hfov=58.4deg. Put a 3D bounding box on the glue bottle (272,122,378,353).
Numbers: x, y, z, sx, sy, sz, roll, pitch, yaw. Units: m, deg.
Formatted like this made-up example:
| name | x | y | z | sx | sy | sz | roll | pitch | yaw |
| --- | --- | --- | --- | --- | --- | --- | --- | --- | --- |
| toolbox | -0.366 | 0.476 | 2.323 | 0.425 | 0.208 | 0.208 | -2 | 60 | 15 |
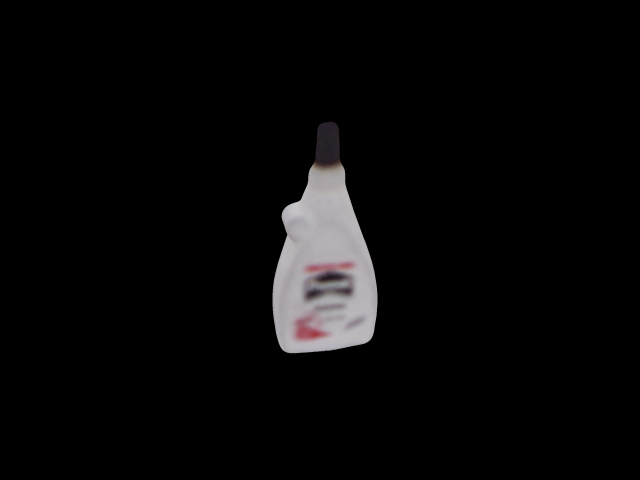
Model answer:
| name | x | y | z | sx | sy | sz | roll | pitch | yaw |
| --- | --- | --- | --- | --- | --- | --- | --- | --- | --- |
| glue bottle | 0.004 | 0.001 | 0.400 | 0.078 | 0.173 | 0.037 | -8 | 31 | -12 |
